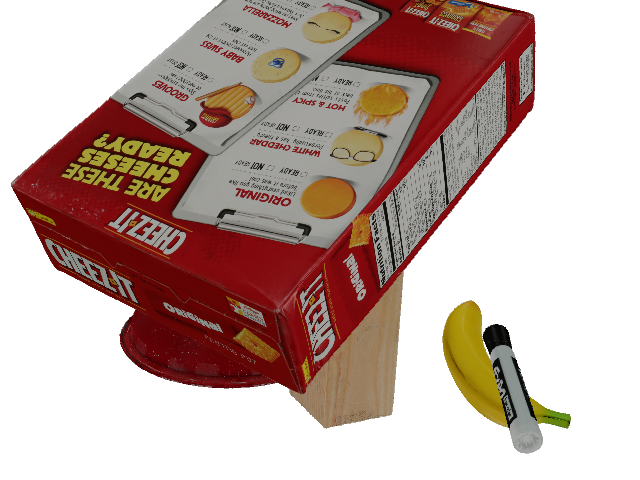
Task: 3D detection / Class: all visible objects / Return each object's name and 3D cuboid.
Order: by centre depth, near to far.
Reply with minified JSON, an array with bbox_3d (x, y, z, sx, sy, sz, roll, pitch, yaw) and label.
[{"bbox_3d":[-0.015,-0.047,0.532,0.164,0.072,0.213,23,56,30],"label":"cracker box"},{"bbox_3d":[0.127,0.095,0.715,0.020,0.020,0.121,0,31,-2],"label":"marker"},{"bbox_3d":[-0.065,0.045,0.779,0.162,0.055,0.162,2,21,-1],"label":"bowl"},{"bbox_3d":[0.148,0.114,0.964,0.069,0.037,0.198,6,27,-23],"label":"banana"},{"bbox_3d":[0.027,0.086,1.159,0.090,0.206,0.091,-7,22,-26],"label":"wood block"}]
